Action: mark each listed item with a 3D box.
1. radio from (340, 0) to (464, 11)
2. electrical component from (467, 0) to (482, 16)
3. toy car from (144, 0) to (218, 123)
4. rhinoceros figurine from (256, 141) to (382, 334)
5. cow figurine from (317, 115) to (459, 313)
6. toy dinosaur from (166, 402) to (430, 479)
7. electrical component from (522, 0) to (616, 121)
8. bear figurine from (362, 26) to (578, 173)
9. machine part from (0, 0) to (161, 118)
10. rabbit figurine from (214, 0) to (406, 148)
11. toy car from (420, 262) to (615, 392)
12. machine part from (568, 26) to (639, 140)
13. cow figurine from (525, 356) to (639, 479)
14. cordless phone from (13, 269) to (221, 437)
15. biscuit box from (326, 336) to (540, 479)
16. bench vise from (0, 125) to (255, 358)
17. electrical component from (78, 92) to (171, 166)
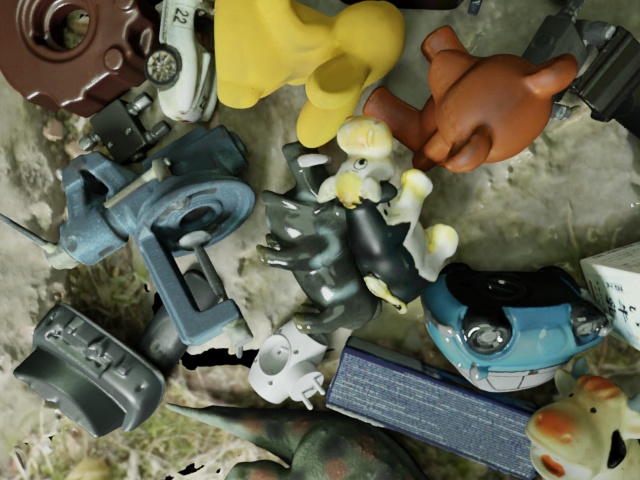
[{"bbox_3d":[0.091,-0.337,0.490,0.131,0.073,0.229,9,95,7],"label":"radio"},{"bbox_3d":[0.173,-0.261,0.480,0.048,0.075,0.119,16,91,7],"label":"electrical component"},{"bbox_3d":[-0.124,-0.216,0.523,0.056,0.073,0.201,8,94,11],"label":"toy car"},{"bbox_3d":[-0.001,-0.002,0.517,0.112,0.073,0.190,-20,90,9],"label":"rhinoceros figurine"},{"bbox_3d":[0.049,-0.018,0.454,0.098,0.068,0.167,-55,128,-27],"label":"cow figurine"},{"bbox_3d":[0.042,0.246,0.507,0.405,0.131,0.192,44,85,8],"label":"toy dinosaur"},{"bbox_3d":[0.222,-0.159,0.484,0.045,0.078,0.102,36,93,38],"label":"electrical component"},{"bbox_3d":[0.109,-0.115,0.435,0.120,0.196,0.132,-45,86,10],"label":"bear figurine"},{"bbox_3d":[-0.256,-0.218,0.551,0.179,0.056,0.179,0,92,9],"label":"machine part"},{"bbox_3d":[-0.005,-0.173,0.475,0.173,0.121,0.162,-2,67,-10],"label":"rabbit figurine"},{"bbox_3d":[0.170,0.084,0.492,0.162,0.109,0.102,-1,116,-4],"label":"toy car"},{"bbox_3d":[0.286,-0.116,0.472,0.139,0.039,0.084,40,87,-13],"label":"machine part"},{"bbox_3d":[0.242,0.181,0.451,0.194,0.086,0.127,29,88,-33],"label":"cow figurine"},{"bbox_3d":[-0.202,0.091,0.557,0.147,0.088,0.184,35,85,6],"label":"cordless phone"},{"bbox_3d":[0.111,0.158,0.516,0.203,0.059,0.062,20,94,7],"label":"biscuit box"},{"bbox_3d":[-0.145,0.005,0.503,0.224,0.128,0.241,-28,69,-11],"label":"bench vise"},{"bbox_3d":[-0.207,-0.110,0.565,0.094,0.021,0.063,-32,89,8],"label":"electrical component"}]
